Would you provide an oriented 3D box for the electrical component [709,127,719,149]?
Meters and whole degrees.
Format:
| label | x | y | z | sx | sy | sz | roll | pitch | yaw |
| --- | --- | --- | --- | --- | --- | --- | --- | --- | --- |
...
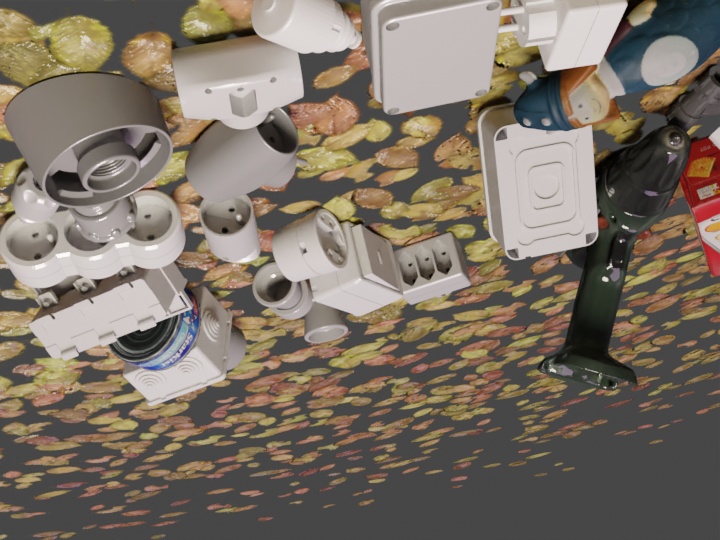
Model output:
| label | x | y | z | sx | sy | sz | roll | pitch | yaw |
| --- | --- | --- | --- | --- | --- | --- | --- | --- | --- |
| electrical component | 0.334 | -0.116 | 0.889 | 0.080 | 0.051 | 0.080 | -39 | 171 | -7 |

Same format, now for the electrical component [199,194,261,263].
| label | x | y | z | sx | sy | sz | roll | pitch | yaw |
| --- | --- | --- | --- | --- | --- | --- | --- | --- | --- |
| electrical component | -0.106 | -0.031 | 0.889 | 0.043 | 0.043 | 0.081 | -11 | 158 | -5 |

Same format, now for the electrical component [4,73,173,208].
| label | x | y | z | sx | sy | sz | roll | pitch | yaw |
| --- | --- | --- | --- | --- | --- | --- | --- | --- | --- |
| electrical component | -0.177 | -0.088 | 0.716 | 0.099 | 0.064 | 0.099 | -24 | 160 | -10 |

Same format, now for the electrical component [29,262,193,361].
| label | x | y | z | sx | sy | sz | roll | pitch | yaw |
| --- | --- | --- | --- | --- | --- | --- | --- | --- | --- |
| electrical component | -0.218 | 0.028 | 0.926 | 0.121 | 0.063 | 0.078 | -21 | 116 | 18 |

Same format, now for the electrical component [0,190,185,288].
| label | x | y | z | sx | sy | sz | roll | pitch | yaw |
| --- | --- | --- | --- | --- | --- | --- | --- | --- | --- |
| electrical component | -0.208 | -0.017 | 0.851 | 0.138 | 0.052 | 0.073 | -10 | 158 | -7 |

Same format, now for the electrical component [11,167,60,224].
| label | x | y | z | sx | sy | sz | roll | pitch | yaw |
| --- | --- | --- | --- | --- | --- | --- | --- | --- | --- |
| electrical component | -0.236 | -0.051 | 0.780 | 0.035 | 0.035 | 0.061 | 0 | 158 | -29 |

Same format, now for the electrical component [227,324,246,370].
| label | x | y | z | sx | sy | sz | roll | pitch | yaw |
| --- | --- | --- | --- | --- | --- | --- | --- | --- | --- |
| electrical component | -0.150 | 0.077 | 1.113 | 0.055 | 0.055 | 0.047 | -21 | 161 | 18 |

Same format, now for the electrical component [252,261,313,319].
| label | x | y | z | sx | sy | sz | roll | pitch | yaw |
| --- | --- | --- | --- | --- | --- | --- | --- | --- | --- |
| electrical component | -0.073 | 0.021 | 1.032 | 0.045 | 0.045 | 0.055 | -18 | 158 | 12 |

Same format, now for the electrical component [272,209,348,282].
| label | x | y | z | sx | sy | sz | roll | pitch | yaw |
| --- | --- | --- | --- | --- | --- | --- | --- | --- | --- |
| electrical component | -0.044 | -0.020 | 0.938 | 0.047 | 0.055 | 0.055 | -19 | 158 | 24 |

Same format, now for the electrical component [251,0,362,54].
| label | x | y | z | sx | sy | sz | roll | pitch | yaw |
| --- | --- | --- | --- | --- | --- | --- | --- | --- | --- |
| electrical component | -0.029 | -0.150 | 0.647 | 0.040 | 0.040 | 0.078 | -30 | 153 | 35 |

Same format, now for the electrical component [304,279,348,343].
| label | x | y | z | sx | sy | sz | roll | pitch | yaw |
| --- | --- | --- | --- | --- | --- | --- | --- | --- | --- |
| electrical component | -0.039 | 0.040 | 1.083 | 0.045 | 0.055 | 0.045 | -11 | 158 | -5 |

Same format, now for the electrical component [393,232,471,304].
| label | x | y | z | sx | sy | sz | roll | pitch | yaw |
| --- | --- | --- | --- | --- | --- | --- | --- | --- | --- |
| electrical component | 0.075 | 0.004 | 1.072 | 0.066 | 0.047 | 0.077 | -19 | 158 | 13 |

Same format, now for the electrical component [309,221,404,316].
| label | x | y | z | sx | sy | sz | roll | pitch | yaw |
| --- | --- | --- | --- | --- | --- | --- | --- | --- | --- |
| electrical component | 0.000 | 0.000 | 0.999 | 0.061 | 0.061 | 0.096 | -24 | 156 | 26 |

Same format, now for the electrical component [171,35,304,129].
| label | x | y | z | sx | sy | sz | roll | pitch | yaw |
| --- | --- | --- | --- | --- | --- | --- | --- | --- | --- |
| electrical component | -0.078 | -0.117 | 0.695 | 0.077 | 0.043 | 0.079 | -11 | 158 | -6 |

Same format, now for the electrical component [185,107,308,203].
| label | x | y | z | sx | sy | sz | roll | pitch | yaw |
| --- | --- | --- | --- | --- | --- | --- | --- | --- | --- |
| electrical component | -0.073 | -0.082 | 0.784 | 0.077 | 0.043 | 0.079 | -30 | 154 | 36 |

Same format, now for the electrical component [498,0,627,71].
| label | x | y | z | sx | sy | sz | roll | pitch | yaw |
| --- | --- | --- | --- | --- | --- | --- | --- | --- | --- |
| electrical component | 0.120 | -0.164 | 0.689 | 0.077 | 0.047 | 0.065 | -10 | 158 | -8 |

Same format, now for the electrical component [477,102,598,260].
| label | x | y | z | sx | sy | sz | roll | pitch | yaw |
| --- | --- | --- | --- | --- | --- | --- | --- | --- | --- |
| electrical component | 0.137 | -0.073 | 0.833 | 0.078 | 0.057 | 0.113 | -12 | 116 | -4 |

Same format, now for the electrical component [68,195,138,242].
| label | x | y | z | sx | sy | sz | roll | pitch | yaw |
| --- | --- | --- | --- | --- | --- | --- | --- | --- | --- |
| electrical component | -0.194 | -0.053 | 0.787 | 0.048 | 0.048 | 0.062 | -14 | 152 | 1 |

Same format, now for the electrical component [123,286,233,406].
| label | x | y | z | sx | sy | sz | roll | pitch | yaw |
| --- | --- | --- | --- | --- | --- | --- | --- | --- | --- |
| electrical component | -0.174 | 0.070 | 1.025 | 0.100 | 0.099 | 0.048 | -21 | 131 | 18 |

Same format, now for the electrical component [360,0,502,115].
| label | x | y | z | sx | sy | sz | roll | pitch | yaw |
| --- | --- | --- | --- | --- | --- | --- | --- | --- | --- |
| electrical component | 0.042 | -0.151 | 0.662 | 0.078 | 0.057 | 0.113 | -12 | 158 | -3 |
